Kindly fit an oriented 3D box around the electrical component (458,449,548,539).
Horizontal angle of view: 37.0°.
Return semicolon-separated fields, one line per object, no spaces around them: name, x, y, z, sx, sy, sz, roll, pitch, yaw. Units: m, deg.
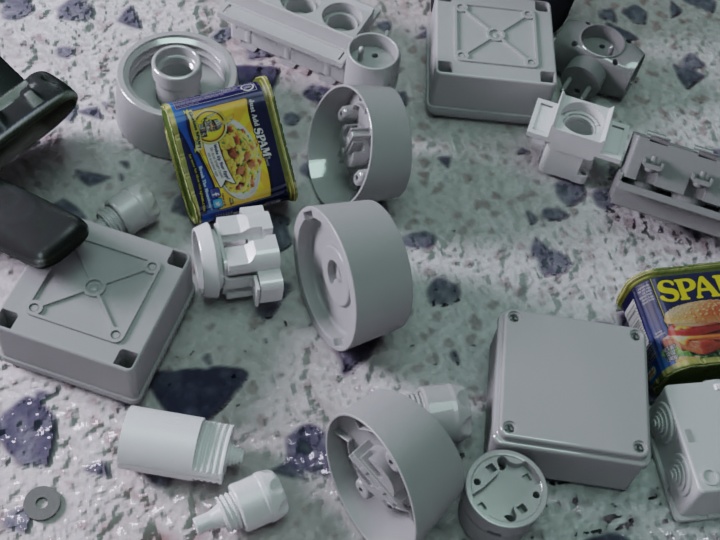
electrical component;0.094;0.156;0.726;0.055;0.047;0.055;3;55;-5

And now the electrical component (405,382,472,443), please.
electrical component;0.046;0.103;0.760;0.062;0.043;0.043;-6;56;-9

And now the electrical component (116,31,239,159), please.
electrical component;-0.153;-0.153;0.902;0.108;0.060;0.108;3;55;-4

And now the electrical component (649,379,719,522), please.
electrical component;0.260;0.125;0.766;0.100;0.048;0.099;-3;55;-9

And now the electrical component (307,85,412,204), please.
electrical component;0.001;-0.100;0.864;0.064;0.099;0.099;-7;56;-19

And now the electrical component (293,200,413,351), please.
electrical component;0.000;0.000;0.790;0.060;0.108;0.108;-14;58;-23

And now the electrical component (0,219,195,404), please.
electrical component;-0.189;0.027;0.776;0.109;0.056;0.108;18;56;6

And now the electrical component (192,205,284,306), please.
electrical component;-0.095;-0.010;0.813;0.057;0.058;0.078;-8;57;-15

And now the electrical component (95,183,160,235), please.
electrical component;-0.188;-0.040;0.837;0.061;0.035;0.035;-37;67;-24

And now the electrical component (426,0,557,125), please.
electrical component;0.116;-0.190;0.962;0.109;0.056;0.108;5;55;-3

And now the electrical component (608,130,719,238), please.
electrical component;0.274;-0.069;0.885;0.121;0.063;0.078;18;15;6

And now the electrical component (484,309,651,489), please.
electrical component;0.147;0.092;0.771;0.109;0.056;0.108;9;55;-1

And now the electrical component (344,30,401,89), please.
electrical component;0.013;-0.173;0.925;0.043;0.077;0.079;16;55;5

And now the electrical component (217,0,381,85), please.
electrical component;-0.054;-0.218;0.957;0.121;0.063;0.078;24;56;10

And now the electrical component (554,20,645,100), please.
electrical component;0.207;-0.181;0.973;0.077;0.044;0.079;28;58;13

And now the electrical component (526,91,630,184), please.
electrical component;0.181;-0.109;0.909;0.081;0.063;0.042;19;57;7

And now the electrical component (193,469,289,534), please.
electrical component;-0.080;0.158;0.713;0.061;0.035;0.035;-21;60;-16

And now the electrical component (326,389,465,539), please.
electrical component;0.019;0.131;0.706;0.099;0.099;0.064;40;54;20

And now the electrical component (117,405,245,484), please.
electrical component;-0.119;0.120;0.729;0.081;0.043;0.043;10;55;0
